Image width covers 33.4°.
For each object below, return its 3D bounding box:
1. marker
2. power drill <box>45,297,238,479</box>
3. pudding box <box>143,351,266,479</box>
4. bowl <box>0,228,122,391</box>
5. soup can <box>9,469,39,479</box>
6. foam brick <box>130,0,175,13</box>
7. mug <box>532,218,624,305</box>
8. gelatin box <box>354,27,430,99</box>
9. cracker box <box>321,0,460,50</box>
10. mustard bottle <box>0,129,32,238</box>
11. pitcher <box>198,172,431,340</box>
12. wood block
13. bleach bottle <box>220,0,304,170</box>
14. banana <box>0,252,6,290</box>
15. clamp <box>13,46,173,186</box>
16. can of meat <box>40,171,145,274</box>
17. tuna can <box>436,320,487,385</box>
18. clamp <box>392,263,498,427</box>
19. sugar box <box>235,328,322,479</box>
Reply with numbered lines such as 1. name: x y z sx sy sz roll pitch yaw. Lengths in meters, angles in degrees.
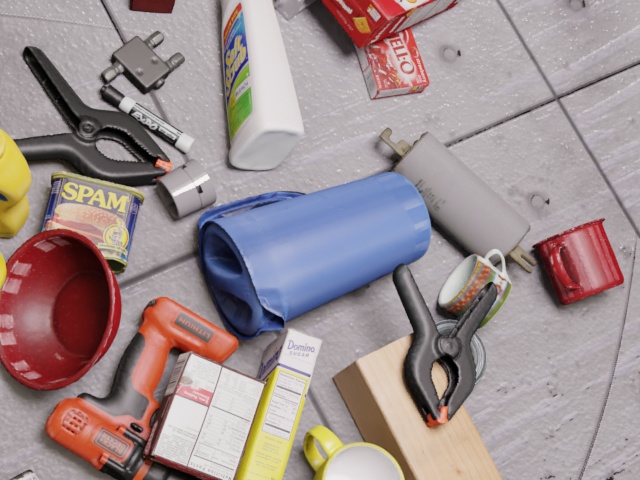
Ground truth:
1. marker: -0.199 -0.140 1.220 0.121 0.020 0.020 33 64 -4
2. power drill: -0.160 0.167 1.098 0.184 0.057 0.187 33 63 -8
3. pudding box: -0.114 0.179 1.062 0.090 0.039 0.113 25 69 -17
4. bowl: -0.255 0.072 1.077 0.055 0.162 0.162 17 56 -60
5. soup can: -0.276 0.279 1.013 0.068 0.069 0.102 -31 82 -25
6. foam brick: -0.196 -0.317 1.267 0.051 0.053 0.078 4 70 -17
7. mug: 0.307 0.029 1.273 0.117 0.093 0.081 -8 75 -58
8. gelatin box: 0.089 -0.225 1.336 0.073 0.030 0.089 -10 74 -21
9. cracker box: 0.078 -0.341 1.323 0.213 0.072 0.164 -33 82 -43
10. mustard bottle: -0.332 -0.067 1.054 0.096 0.192 0.058 33 64 -4
11. pitcher: -0.008 0.001 1.177 0.242 0.145 0.149 -20 90 -27
12. wood block: 0.108 0.213 1.148 0.090 0.091 0.206 -23 79 -24
13. bleach bottle: -0.081 -0.214 1.251 0.068 0.103 0.251 3 63 -29
14. banana: -0.393 0.003 1.081 0.198 0.037 0.069 24 31 7
15. clamp: -0.263 -0.124 1.182 0.209 0.036 0.164 18 58 -15
16. can of meat: -0.246 -0.017 1.140 0.102 0.057 0.084 14 70 -12
17. tuna can: 0.146 0.135 1.220 0.086 0.034 0.086 6 69 -16
18. clamp: 0.137 0.110 1.123 0.120 0.039 0.171 1 75 -13
19. sugar box: -0.052 0.186 1.105 0.048 0.093 0.176 20 65 -12
